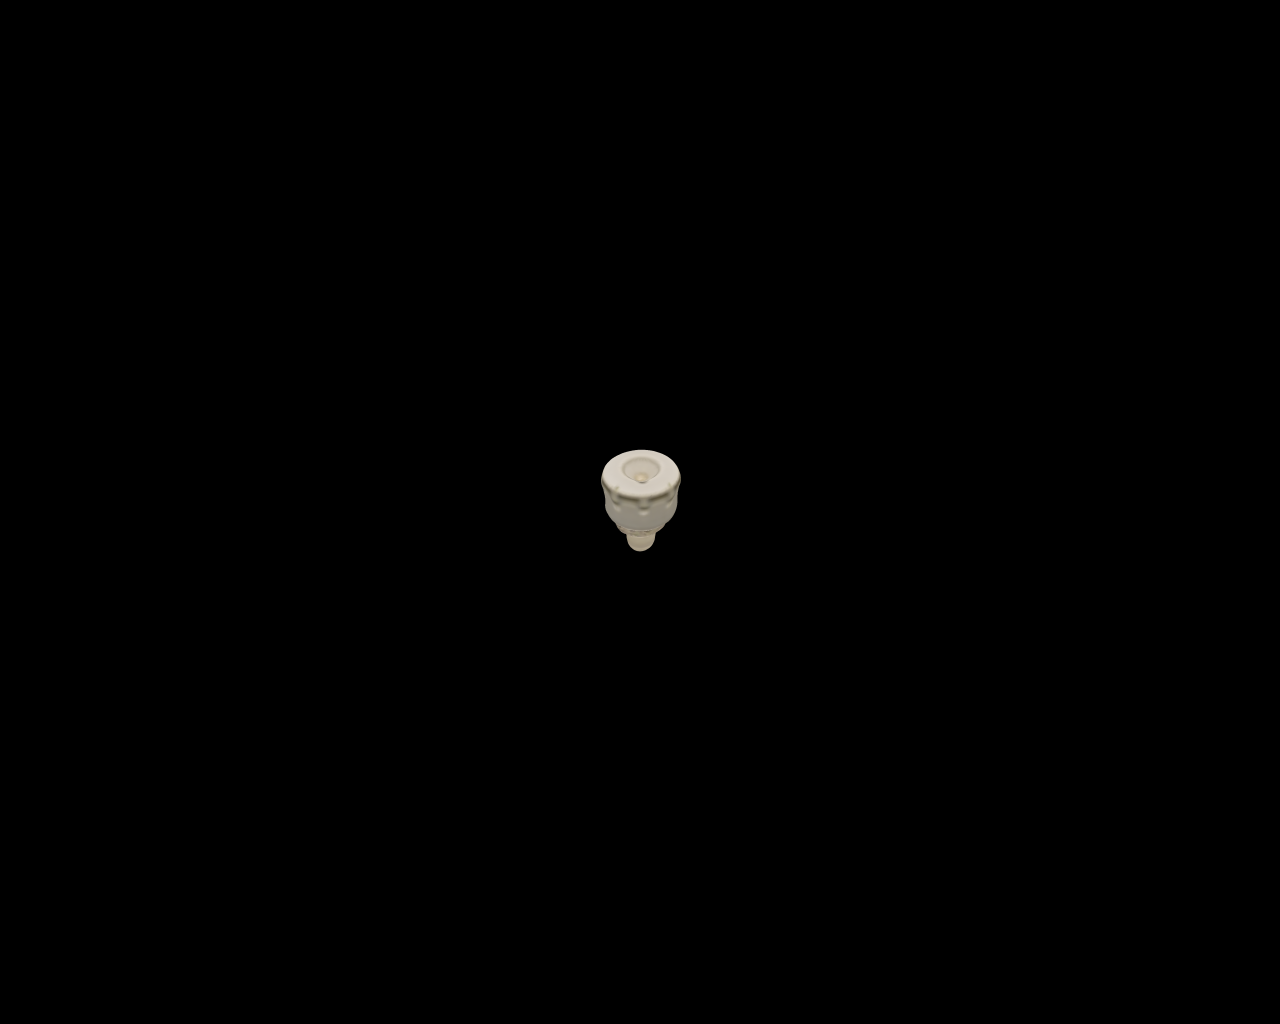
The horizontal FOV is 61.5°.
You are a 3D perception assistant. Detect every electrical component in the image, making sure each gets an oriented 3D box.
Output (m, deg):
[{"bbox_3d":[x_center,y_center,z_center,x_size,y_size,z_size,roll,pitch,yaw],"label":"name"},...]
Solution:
[{"bbox_3d":[0.001,-0.003,0.650,0.048,0.062,0.048,0,38,0],"label":"electrical component"}]
